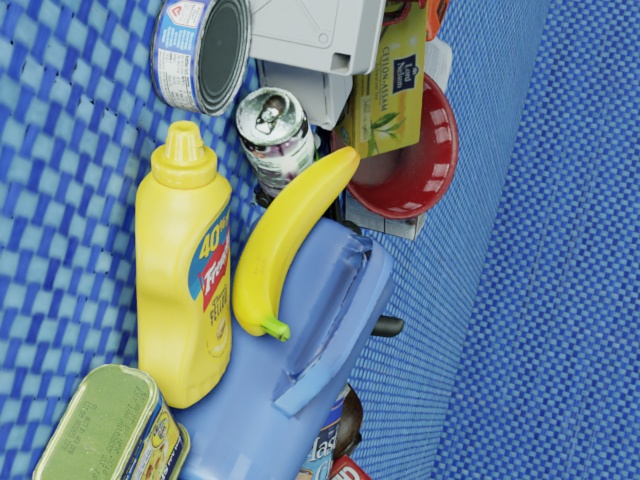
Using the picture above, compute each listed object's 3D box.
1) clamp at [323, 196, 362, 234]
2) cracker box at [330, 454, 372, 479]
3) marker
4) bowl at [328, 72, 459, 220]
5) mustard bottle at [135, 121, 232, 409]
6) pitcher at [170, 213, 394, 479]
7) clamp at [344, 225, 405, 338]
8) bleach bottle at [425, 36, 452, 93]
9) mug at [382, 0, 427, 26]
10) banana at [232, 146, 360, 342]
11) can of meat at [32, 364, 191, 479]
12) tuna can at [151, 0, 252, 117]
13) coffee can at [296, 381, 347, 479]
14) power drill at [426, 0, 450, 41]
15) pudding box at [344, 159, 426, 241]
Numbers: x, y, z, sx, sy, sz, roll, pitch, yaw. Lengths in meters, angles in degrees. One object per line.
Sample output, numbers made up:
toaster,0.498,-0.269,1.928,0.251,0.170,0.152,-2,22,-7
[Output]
clamp,0.008,0.030,1.131,0.210,0.036,0.164,43,63,-69
cracker box,-0.014,0.330,1.108,0.164,0.072,0.214,-39,156,-21
marker,-0.028,-0.062,0.945,0.121,0.020,0.020,-57,156,-52
bowl,0.064,-0.100,1.093,0.161,0.055,0.162,1,88,-32
mustard bottle,-0.089,0.011,0.703,0.096,0.058,0.192,-61,159,-54
pitcher,-0.037,0.101,0.831,0.149,0.145,0.242,82,29,-52
clamp,0.005,0.069,1.005,0.171,0.120,0.039,-36,174,-37
bleach bottle,0.089,-0.207,1.177,0.250,0.068,0.102,21,81,-73
mug,0.039,-0.209,0.790,0.117,0.081,0.093,81,16,-49
banana,-0.023,0.004,0.799,0.037,0.070,0.197,65,33,-41
can of meat,-0.130,0.140,0.672,0.084,0.057,0.102,79,29,-55
tuna can,-0.075,-0.124,0.682,0.086,0.034,0.086,14,90,-76
coffee can,-0.036,0.186,0.974,0.102,0.103,0.140,-38,139,-67
power drill,0.092,-0.294,0.986,0.184,0.057,0.188,-63,156,-46
pudding box,0.073,-0.058,1.193,0.039,0.090,0.113,-59,158,-44
